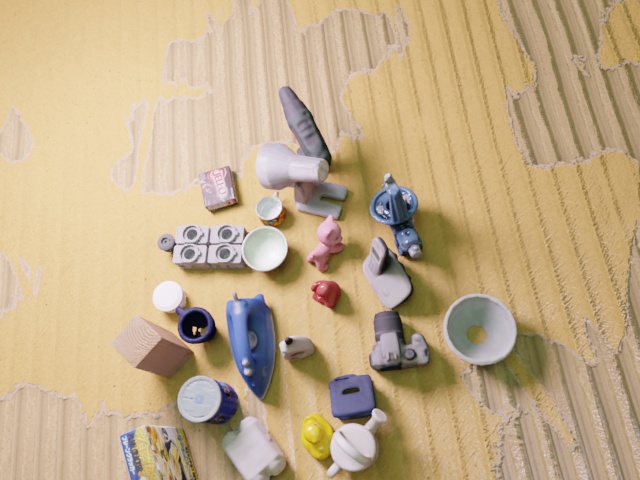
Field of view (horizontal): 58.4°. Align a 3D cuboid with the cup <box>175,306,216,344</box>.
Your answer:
[{"bbox_3d":[-0.310,0.215,1.444,0.117,0.095,0.092,37,80,19],"label":"cup"}]

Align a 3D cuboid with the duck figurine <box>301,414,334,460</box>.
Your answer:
[{"bbox_3d":[-0.010,0.452,1.319,0.077,0.086,0.104,-21,69,1],"label":"duck figurine"}]

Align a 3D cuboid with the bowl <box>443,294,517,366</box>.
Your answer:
[{"bbox_3d":[0.373,0.216,1.350,0.167,0.075,0.167,-3,70,8],"label":"bowl"}]

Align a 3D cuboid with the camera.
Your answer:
[{"bbox_3d":[0.182,0.236,1.358,0.143,0.101,0.137,-8,69,6],"label":"camera"}]

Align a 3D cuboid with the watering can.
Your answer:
[{"bbox_3d":[0.077,0.446,1.249,0.100,0.194,0.173,18,74,15],"label":"watering can"}]

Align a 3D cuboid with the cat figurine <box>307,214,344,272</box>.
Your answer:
[{"bbox_3d":[0.013,0.005,1.457,0.067,0.118,0.128,32,78,18],"label":"cat figurine"}]

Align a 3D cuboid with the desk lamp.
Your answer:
[{"bbox_3d":[-0.044,-0.158,1.473,0.203,0.214,0.118,13,73,13],"label":"desk lamp"}]

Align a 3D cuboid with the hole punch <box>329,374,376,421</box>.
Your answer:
[{"bbox_3d":[0.073,0.364,1.334,0.108,0.091,0.101,-12,69,4],"label":"hole punch"}]

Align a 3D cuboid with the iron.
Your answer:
[{"bbox_3d":[-0.174,0.251,1.385,0.118,0.141,0.258,-13,69,4],"label":"iron"}]

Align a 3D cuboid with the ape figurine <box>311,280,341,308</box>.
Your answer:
[{"bbox_3d":[0.013,0.129,1.427,0.076,0.092,0.077,-25,69,0],"label":"ape figurine"}]

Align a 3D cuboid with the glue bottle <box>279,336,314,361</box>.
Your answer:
[{"bbox_3d":[-0.062,0.250,1.352,0.078,0.173,0.037,-22,69,1],"label":"glue bottle"}]

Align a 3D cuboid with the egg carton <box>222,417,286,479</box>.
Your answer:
[{"bbox_3d":[-0.153,0.495,1.334,0.107,0.069,0.150,-41,70,-7],"label":"egg carton"}]

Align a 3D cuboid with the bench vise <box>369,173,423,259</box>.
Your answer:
[{"bbox_3d":[0.204,-0.067,1.399,0.121,0.220,0.207,-39,69,-6],"label":"bench vise"}]

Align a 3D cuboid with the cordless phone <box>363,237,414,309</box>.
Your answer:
[{"bbox_3d":[0.162,0.075,1.373,0.094,0.185,0.147,-32,69,-3],"label":"cordless phone"}]

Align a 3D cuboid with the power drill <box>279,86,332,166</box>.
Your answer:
[{"bbox_3d":[-0.035,-0.270,1.514,0.075,0.209,0.229,-28,69,-2],"label":"power drill"}]
